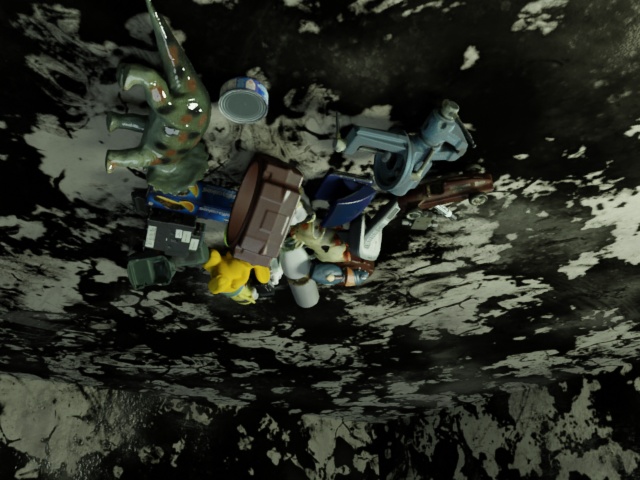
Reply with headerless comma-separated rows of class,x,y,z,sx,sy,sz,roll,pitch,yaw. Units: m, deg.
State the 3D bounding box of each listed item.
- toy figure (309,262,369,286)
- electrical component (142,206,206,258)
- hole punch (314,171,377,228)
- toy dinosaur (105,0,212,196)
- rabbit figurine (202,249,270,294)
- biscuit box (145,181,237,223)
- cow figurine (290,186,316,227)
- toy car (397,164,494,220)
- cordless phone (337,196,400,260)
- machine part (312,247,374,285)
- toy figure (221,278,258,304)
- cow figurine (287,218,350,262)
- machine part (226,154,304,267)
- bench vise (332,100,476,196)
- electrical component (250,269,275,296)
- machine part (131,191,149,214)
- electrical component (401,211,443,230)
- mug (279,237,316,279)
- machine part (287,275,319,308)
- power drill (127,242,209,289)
toy figure,0.050,0.091,1.404,0.154,0.064,0.057,9,139,-13
electrical component,-0.331,-0.018,1.225,0.134,0.058,0.114,12,136,-18
hole punch,0.057,-0.083,1.183,0.116,0.092,0.142,6,147,-18
toy dinosaur,-0.257,-0.212,0.924,0.192,0.131,0.404,2,149,-31
rabbit figurine,-0.204,0.068,1.432,0.162,0.122,0.173,23,125,-40
biscuit box,-0.276,-0.092,1.187,0.202,0.059,0.063,12,148,-22
cow figurine,-0.099,-0.060,1.231,0.167,0.068,0.098,-13,144,21
toy car,0.261,-0.105,1.140,0.202,0.089,0.053,-12,148,21
cordless phone,0.144,-0.040,1.273,0.184,0.089,0.146,-45,159,13
machine part,0.063,0.071,1.493,0.179,0.056,0.179,-1,152,0
toy figure,-0.252,0.133,1.578,0.089,0.082,0.180,-2,159,31
cow figurine,-0.003,-0.004,1.332,0.127,0.085,0.194,-10,154,14
machine part,-0.117,-0.062,1.067,0.087,0.202,0.200,18,102,-18
bench vise,0.143,-0.173,0.989,0.240,0.129,0.223,6,151,-25
electrical component,-0.159,0.126,1.568,0.048,0.075,0.119,-11,145,18
machine part,-0.360,-0.080,1.233,0.139,0.039,0.084,7,145,-11
electrical component,0.247,-0.049,1.310,0.094,0.021,0.063,4,151,-5
mug,-0.058,0.039,1.414,0.110,0.081,0.107,-20,143,-1
machine part,-0.050,0.135,1.585,0.079,0.079,0.243,-3,152,5
power drill,-0.409,0.060,1.355,0.232,0.086,0.207,-8,-174,5
